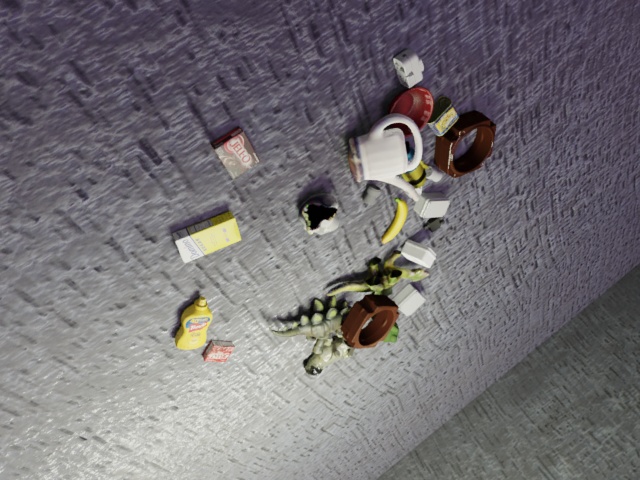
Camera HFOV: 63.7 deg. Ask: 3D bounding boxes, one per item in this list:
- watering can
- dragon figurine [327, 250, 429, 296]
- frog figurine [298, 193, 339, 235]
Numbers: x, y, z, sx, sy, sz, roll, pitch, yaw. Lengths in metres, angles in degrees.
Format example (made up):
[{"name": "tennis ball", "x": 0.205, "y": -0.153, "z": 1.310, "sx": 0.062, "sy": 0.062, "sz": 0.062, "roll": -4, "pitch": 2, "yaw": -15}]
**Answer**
[{"name": "watering can", "x": 0.202, "y": -0.227, "z": 1.564, "sx": 0.224, "sy": 0.106, "sz": 0.339, "roll": -11, "pitch": 134, "yaw": 3}, {"name": "dragon figurine", "x": 0.225, "y": 0.176, "z": 1.969, "sx": 0.411, "sy": 0.125, "sz": 0.237, "roll": -20, "pitch": 143, "yaw": -5}, {"name": "frog figurine", "x": 0.005, "y": -0.081, "z": 1.614, "sx": 0.136, "sy": 0.123, "sz": 0.160, "roll": -59, "pitch": 171, "yaw": 8}]
